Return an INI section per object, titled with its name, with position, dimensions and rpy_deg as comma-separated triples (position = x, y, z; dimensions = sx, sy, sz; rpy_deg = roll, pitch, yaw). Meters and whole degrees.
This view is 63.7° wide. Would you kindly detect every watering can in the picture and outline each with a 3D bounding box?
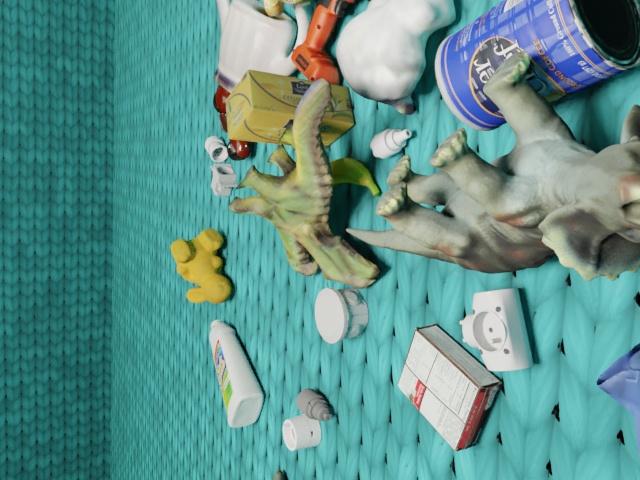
[watering can]
position = -0.144, -0.393, 0.971
dimensions = 0.352, 0.105, 0.220
rpy_deg = 41, 124, 31

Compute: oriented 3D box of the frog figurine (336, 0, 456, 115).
[frog figurine]
position = 0.090, -0.244, 0.603
dimensions = 0.156, 0.122, 0.141
rpy_deg = 114, 161, -53

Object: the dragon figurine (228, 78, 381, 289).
[dragon figurine]
position = 0.002, -0.037, 0.726
dimensions = 0.242, 0.124, 0.405
rpy_deg = 46, 156, -4
